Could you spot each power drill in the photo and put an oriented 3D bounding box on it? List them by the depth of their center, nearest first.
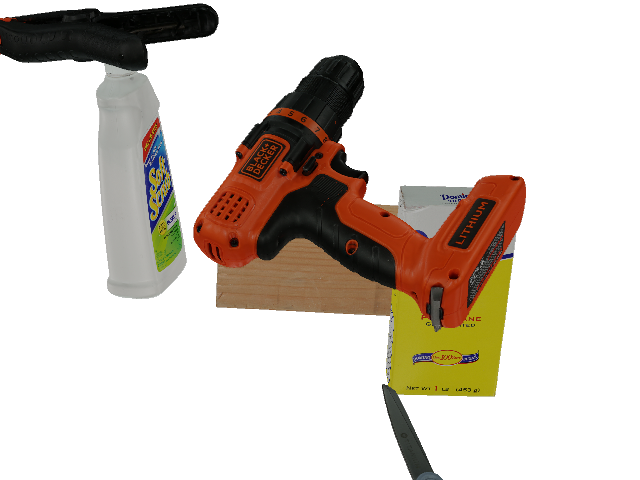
[{"bbox_3d":[0.035,-0.034,0.702,0.188,0.184,0.057,22,-28,22],"label":"power drill"}]

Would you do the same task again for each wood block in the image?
[{"bbox_3d":[0.002,0.016,1.059,0.206,0.091,0.090,4,20,-4],"label":"wood block"}]

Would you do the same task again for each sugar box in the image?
[{"bbox_3d":[0.105,0.044,0.874,0.093,0.176,0.048,1,28,-2],"label":"sugar box"}]

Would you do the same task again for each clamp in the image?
[{"bbox_3d":[-0.164,-0.156,0.798,0.172,0.039,0.120,11,22,29],"label":"clamp"}]

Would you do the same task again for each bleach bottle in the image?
[{"bbox_3d":[-0.198,-0.071,1.124,0.068,0.251,0.102,4,27,18],"label":"bleach bottle"}]

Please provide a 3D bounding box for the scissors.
[{"bbox_3d":[0.083,0.151,0.611,0.096,0.016,0.201,6,32,0],"label":"scissors"}]
